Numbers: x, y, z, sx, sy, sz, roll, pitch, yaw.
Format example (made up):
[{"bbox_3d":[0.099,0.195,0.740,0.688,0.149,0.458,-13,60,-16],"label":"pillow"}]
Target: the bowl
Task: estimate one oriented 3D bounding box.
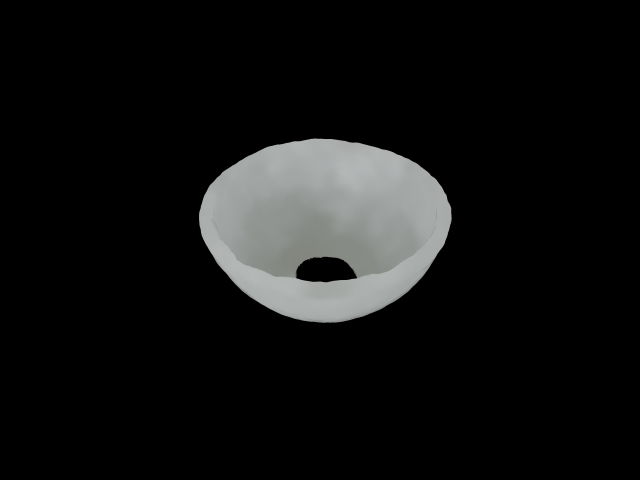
[{"bbox_3d":[0.004,0.001,0.400,0.167,0.075,0.167,0,40,0],"label":"bowl"}]
